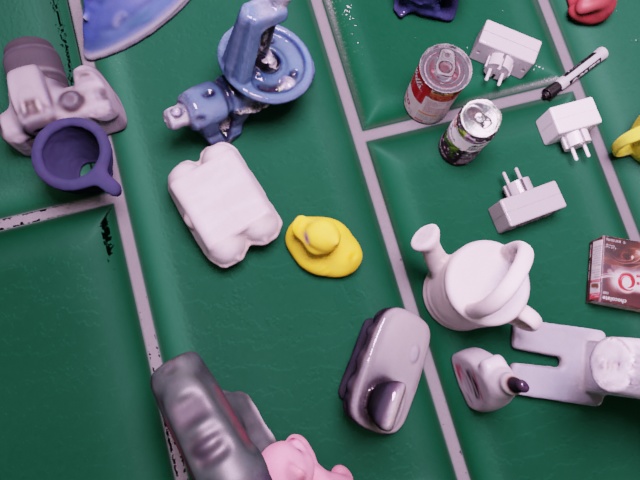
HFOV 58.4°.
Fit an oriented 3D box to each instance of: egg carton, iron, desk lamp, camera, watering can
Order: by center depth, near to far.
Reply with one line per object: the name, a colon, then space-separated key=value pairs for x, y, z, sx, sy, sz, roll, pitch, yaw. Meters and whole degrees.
desk lamp: x=0.352 y=0.150 z=0.651 sx=0.203 sy=0.213 sz=0.118 roll=8 pitch=78 yaw=-2
watering can: x=0.183 y=0.049 z=0.669 sx=0.173 sy=0.194 sz=0.101 roll=15 pitch=78 yaw=-1
camera: x=-0.341 y=-0.195 z=0.728 sx=0.143 sy=0.101 sz=0.137 roll=-19 pitch=80 yaw=-8
egg carton: x=-0.123 y=-0.045 z=0.729 sx=0.107 sy=0.069 sz=0.150 roll=-32 pitch=82 yaw=-10
iron: x=-0.243 y=-0.365 z=0.749 sx=0.118 sy=0.141 sz=0.258 roll=33 pitch=78 yaw=3

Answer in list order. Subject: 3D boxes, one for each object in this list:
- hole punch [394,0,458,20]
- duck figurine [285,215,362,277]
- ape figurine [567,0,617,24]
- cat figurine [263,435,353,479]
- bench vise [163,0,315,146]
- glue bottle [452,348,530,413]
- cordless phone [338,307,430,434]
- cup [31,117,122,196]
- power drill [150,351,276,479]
hole punch: x=0.159 y=-0.378 z=0.806 sx=0.101 sy=0.091 sz=0.109 roll=10 pitch=78 yaw=-2
duck figurine: x=0.007 y=0.003 z=0.721 sx=0.104 sy=0.086 sz=0.077 roll=29 pitch=78 yaw=2
ape figurine: x=0.396 y=-0.357 z=0.819 sx=0.076 sy=0.092 sz=0.078 roll=44 pitch=79 yaw=5
cat figurine: x=-0.020 y=0.270 z=0.648 sx=0.128 sy=0.117 sz=0.067 roll=32 pitch=78 yaw=3
bench vise: x=-0.088 y=-0.197 z=0.686 sx=0.121 sy=0.219 sz=0.207 roll=38 pitch=79 yaw=4
glue bottle: x=0.199 y=0.162 z=0.658 sx=0.037 sy=0.173 sz=0.078 roll=-21 pitch=80 yaw=-8
cordless phone: x=0.085 y=0.147 z=0.646 sx=0.094 sy=0.185 sz=0.148 roll=18 pitch=78 yaw=0
cup: x=-0.284 y=-0.086 z=0.713 sx=0.117 sy=0.095 sz=0.092 roll=38 pitch=79 yaw=4
power drill: x=-0.093 y=0.225 z=0.606 sx=0.076 sy=0.208 sz=0.229 roll=-33 pitch=82 yaw=-9
